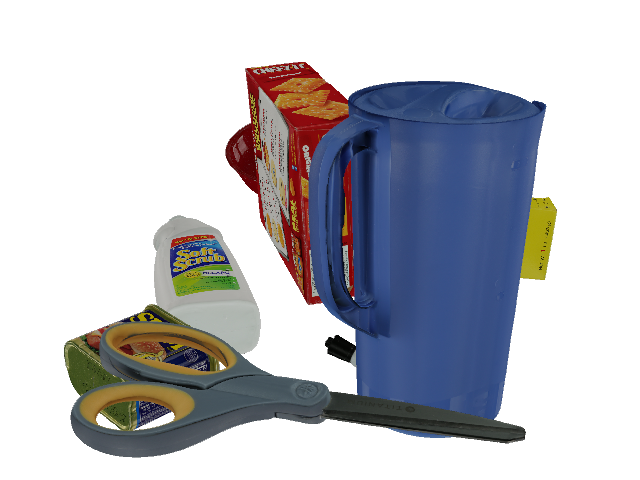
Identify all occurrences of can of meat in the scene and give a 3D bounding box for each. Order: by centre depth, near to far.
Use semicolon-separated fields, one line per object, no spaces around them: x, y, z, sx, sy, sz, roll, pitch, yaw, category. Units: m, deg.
-0.145;0.102;0.859;0.083;0.057;0.102;-22;33;-38;can of meat

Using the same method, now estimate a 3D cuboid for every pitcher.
0.074;0.014;0.755;0.149;0.243;0.145;4;20;9;pitcher

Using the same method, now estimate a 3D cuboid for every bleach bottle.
-0.139;0.037;1.138;0.102;0.068;0.251;-5;26;-16;bleach bottle

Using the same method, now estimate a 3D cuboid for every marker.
0.058;0.115;0.933;0.121;0.020;0.020;26;8;17;marker

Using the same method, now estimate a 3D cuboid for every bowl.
-0.030;-0.088;1.255;0.162;0.055;0.162;-2;36;1;bowl

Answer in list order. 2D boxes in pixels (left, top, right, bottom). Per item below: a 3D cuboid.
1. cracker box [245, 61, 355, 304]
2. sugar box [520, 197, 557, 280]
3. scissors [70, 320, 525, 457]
-0.011;-0.062;0.988;0.072;0.164;0.214;-9;24;-11;cracker box
0.180;-0.008;1.249;0.176;0.093;0.048;3;22;-3;sugar box
-0.021;0.079;0.466;0.202;0.016;0.096;15;33;23;scissors
